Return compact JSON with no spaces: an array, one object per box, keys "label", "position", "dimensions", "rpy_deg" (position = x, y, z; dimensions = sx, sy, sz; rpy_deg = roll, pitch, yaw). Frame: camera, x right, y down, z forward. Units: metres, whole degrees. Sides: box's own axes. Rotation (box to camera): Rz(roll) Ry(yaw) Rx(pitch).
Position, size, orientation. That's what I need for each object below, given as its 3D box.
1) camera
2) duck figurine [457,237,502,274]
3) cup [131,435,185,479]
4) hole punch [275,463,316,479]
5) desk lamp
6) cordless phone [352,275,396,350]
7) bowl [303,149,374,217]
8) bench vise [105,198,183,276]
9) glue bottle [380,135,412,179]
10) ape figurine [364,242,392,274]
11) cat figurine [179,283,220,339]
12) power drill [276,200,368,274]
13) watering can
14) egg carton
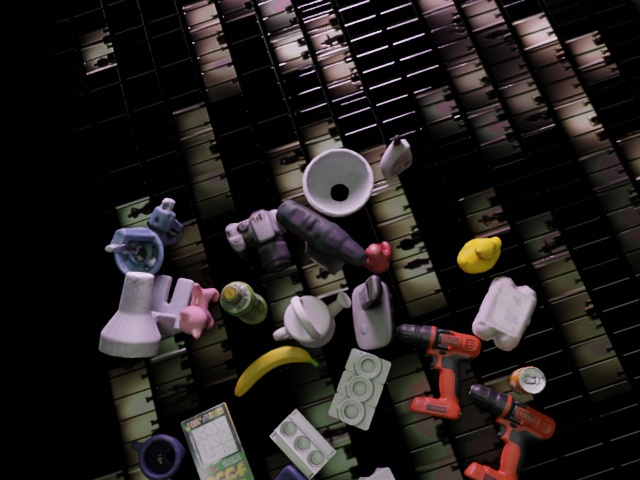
[{"label":"camera","position":[-0.133,0.009,1.319],"dimensions":[0.143,0.101,0.136],"rpy_deg":[-22,73,-1]},{"label":"duck figurine","position":[0.357,0.028,1.273],"dimensions":[0.104,0.086,0.077],"rpy_deg":[-29,74,-3]},{"label":"cup","position":[-0.337,0.455,1.218],"dimensions":[0.117,0.095,0.092],"rpy_deg":[20,77,11]},{"label":"hole punch","position":[-0.051,0.527,1.172],"dimensions":[0.108,0.091,0.101],"rpy_deg":[40,82,15]},{"label":"desk lamp","position":[-0.376,0.159,1.243],"dimensions":[0.117,0.214,0.203],"rpy_deg":[9,75,8]},{"label":"cordless phone","position":[0.113,0.152,1.211],"dimensions":[0.094,0.185,0.147],"rpy_deg":[-9,74,4]},{"label":"bowl","position":[0.045,-0.126,1.352],"dimensions":[0.167,0.075,0.167],"rpy_deg":[-1,74,5]},{"label":"bench vise","position":[-0.406,-0.009,1.289],"dimensions":[0.121,0.220,0.207],"rpy_deg":[6,75,8]},{"label":"glue bottle","position":[0.175,-0.198,1.308],"dimensions":[0.078,0.173,0.037],"rpy_deg":[-32,73,-3]},{"label":"ape figurine","position":[0.126,0.035,1.291],"dimensions":[0.077,0.092,0.076],"rpy_deg":[-11,74,3]},{"label":"cat figurine","position":[-0.278,0.159,1.283],"dimensions":[0.067,0.118,0.128],"rpy_deg":[4,75,7]},{"label":"power drill","position":[0.011,0.004,1.250],"dimensions":[0.229,0.208,0.076],"rpy_deg":[34,80,14]},{"label":"watering can","position":[-0.019,0.164,1.216],"dimensions":[0.100,0.194,0.173],"rpy_deg":[40,82,15]},{"label":"egg carton","position":[0.401,0.159,1.240],"dimensions":[0.107,0.069,0.150],"rpy_deg":[25,78,12]}]
